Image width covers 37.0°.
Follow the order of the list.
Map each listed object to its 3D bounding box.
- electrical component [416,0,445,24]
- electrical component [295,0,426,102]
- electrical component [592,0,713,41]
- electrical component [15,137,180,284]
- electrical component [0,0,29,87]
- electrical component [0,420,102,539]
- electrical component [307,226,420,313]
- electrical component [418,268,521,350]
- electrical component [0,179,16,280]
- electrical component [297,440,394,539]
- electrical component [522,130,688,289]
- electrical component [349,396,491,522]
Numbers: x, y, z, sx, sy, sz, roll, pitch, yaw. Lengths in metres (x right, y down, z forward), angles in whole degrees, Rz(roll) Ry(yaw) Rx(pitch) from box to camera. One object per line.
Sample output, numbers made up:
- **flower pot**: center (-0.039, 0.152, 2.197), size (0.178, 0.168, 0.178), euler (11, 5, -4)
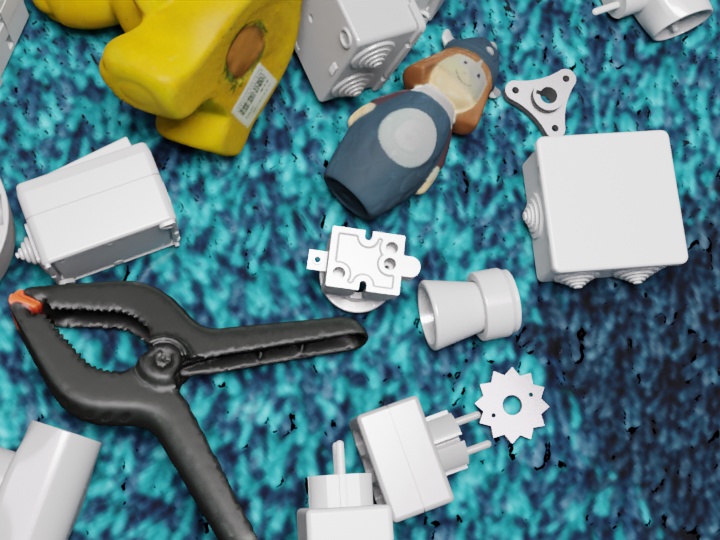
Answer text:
- **electrical component**: center (0.043, -0.219, 0.699), size (0.062, 0.096, 0.061), euler (33, 72, 0)
- **electrical component**: center (-0.011, -0.164, 0.680), size (0.048, 0.100, 0.099), euler (-21, 81, -24)
- **electrical component**: center (0.191, -0.197, 0.740), size (0.079, 0.043, 0.077), euler (-20, 81, -11)
- **electrical component**: center (-0.164, -0.034, 0.651), size (0.096, 0.061, 0.061), euler (-21, 81, -11)
- **electrical component**: center (-0.260, -0.182, 0.606), size (0.105, 0.186, 0.060), euler (20, 76, -3)
- **electrical component**: center (-0.201, 0.124, 0.622), size (0.079, 0.043, 0.077), euler (19, 77, -3)
- **electrical component**: center (0.000, 0.000, 0.668), size (0.066, 0.055, 0.048), euler (8, 77, -5)
- **electrical component**: center (0.068, 0.024, 0.677), size (0.055, 0.045, 0.045), euler (-10, 79, -10)
- **electrical component**: center (-0.258, -0.023, 0.638), size (0.108, 0.060, 0.108), euler (1, 78, -7)
- **electrical component**: center (-0.011, 0.137, 0.623), size (0.047, 0.083, 0.075), euler (-2, 78, -8)
- **electrical component**: center (0.156, -0.039, 0.699), size (0.100, 0.048, 0.099), euler (-4, 79, -8)
- **electrical component**: center (0.042, 0.109, 0.654), size (0.077, 0.047, 0.065), euler (-18, 81, -11)
